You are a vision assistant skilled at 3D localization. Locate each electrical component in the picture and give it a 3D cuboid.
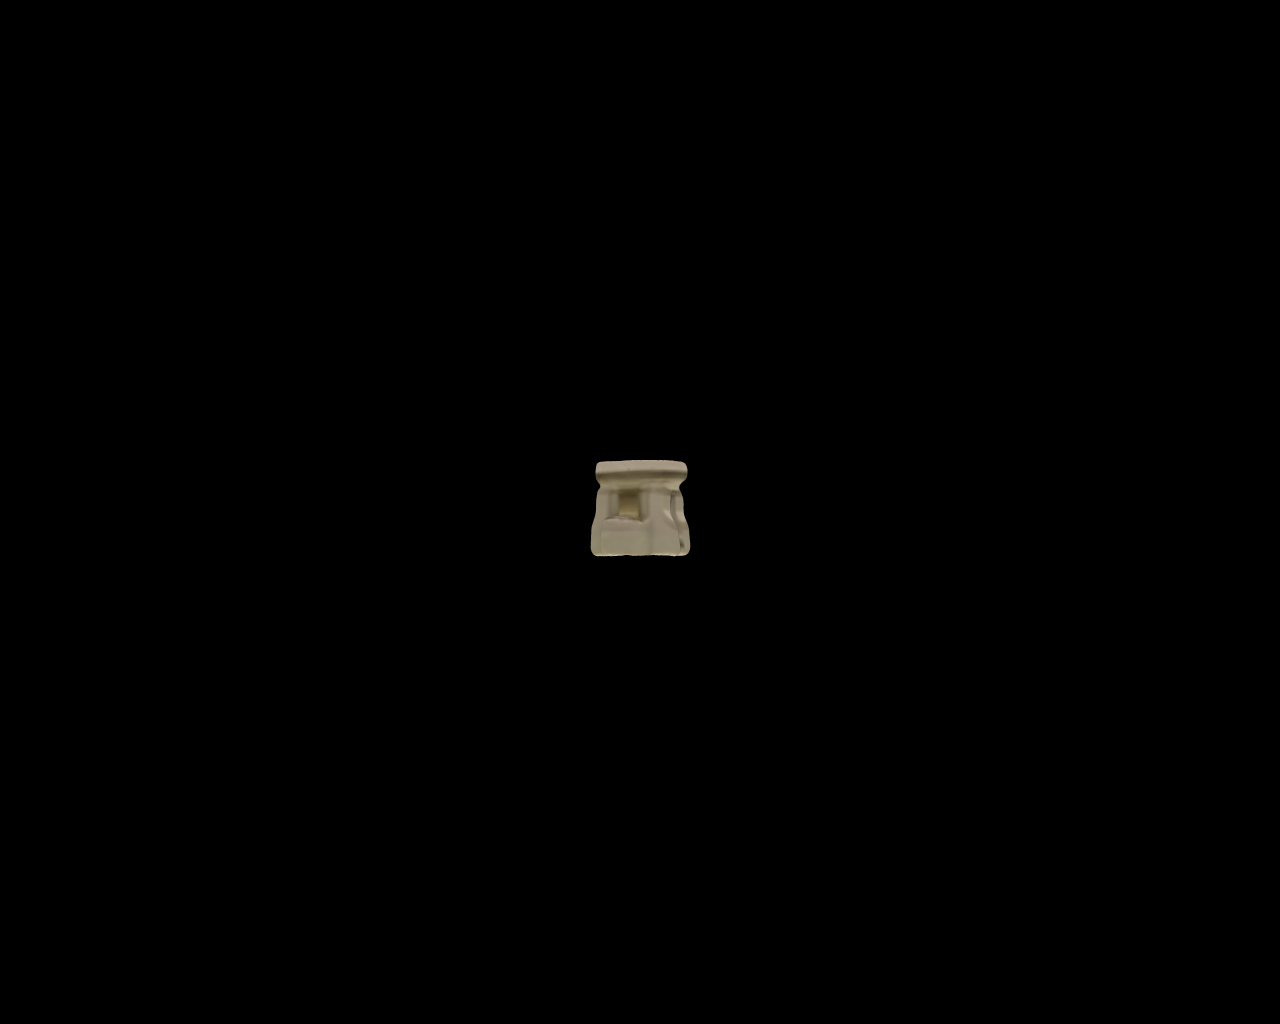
[{"bbox_3d":[0.001,-0.003,0.650,0.058,0.057,0.078,-1,-2,20],"label":"electrical component"}]
